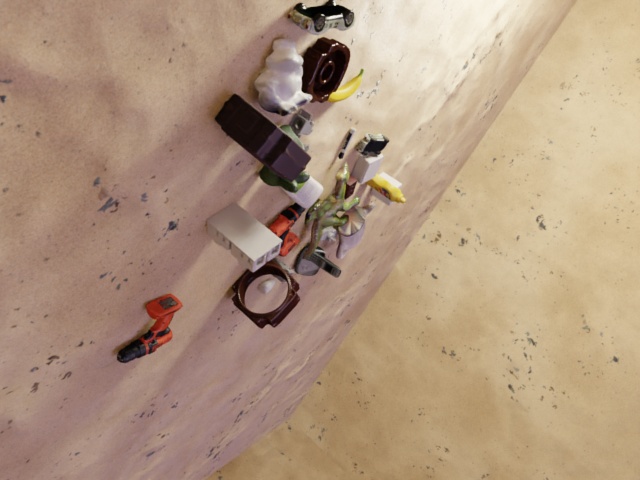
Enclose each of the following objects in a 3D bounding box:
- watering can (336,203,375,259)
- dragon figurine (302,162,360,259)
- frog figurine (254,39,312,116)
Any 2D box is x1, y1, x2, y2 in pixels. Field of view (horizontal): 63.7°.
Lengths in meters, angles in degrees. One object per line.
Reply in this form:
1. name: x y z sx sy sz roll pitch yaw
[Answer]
1. watering can: 0.158 -0.076 2.264 0.353 0.104 0.220 -59 164 -24
2. dragon figurine: 0.006 -0.094 1.866 0.407 0.123 0.242 -58 155 10
3. frog figurine: -0.095 -0.380 1.200 0.139 0.123 0.157 -31 116 -27
